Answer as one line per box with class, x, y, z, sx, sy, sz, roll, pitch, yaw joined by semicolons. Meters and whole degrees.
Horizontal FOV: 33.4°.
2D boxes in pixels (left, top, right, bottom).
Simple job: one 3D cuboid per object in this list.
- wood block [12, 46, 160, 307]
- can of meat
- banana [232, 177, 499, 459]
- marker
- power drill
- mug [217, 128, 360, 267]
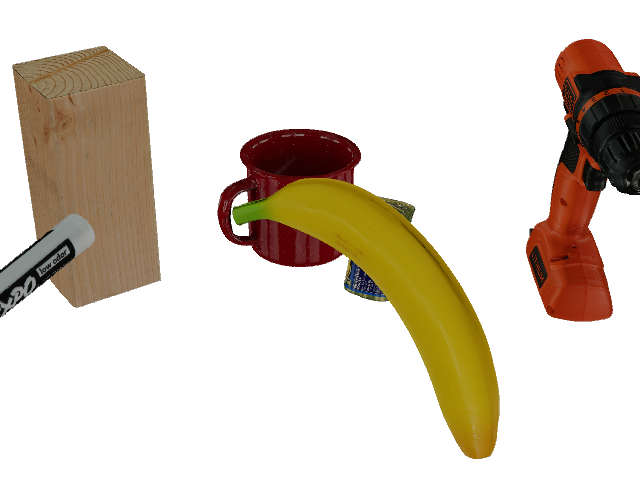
wood block;-0.209;-0.057;0.963;0.090;0.206;0.090;-18;36;-28
can of meat;0.060;0.008;1.111;0.057;0.084;0.102;12;17;6
banana;0.041;0.029;0.589;0.070;0.198;0.037;-48;-9;27
marker;-0.154;0.027;0.506;0.020;0.020;0.121;0;33;40
power drill;0.203;-0.034;0.793;0.057;0.188;0.184;3;35;-2
mug;-0.026;-0.029;0.829;0.117;0.081;0.093;-18;34;-30
